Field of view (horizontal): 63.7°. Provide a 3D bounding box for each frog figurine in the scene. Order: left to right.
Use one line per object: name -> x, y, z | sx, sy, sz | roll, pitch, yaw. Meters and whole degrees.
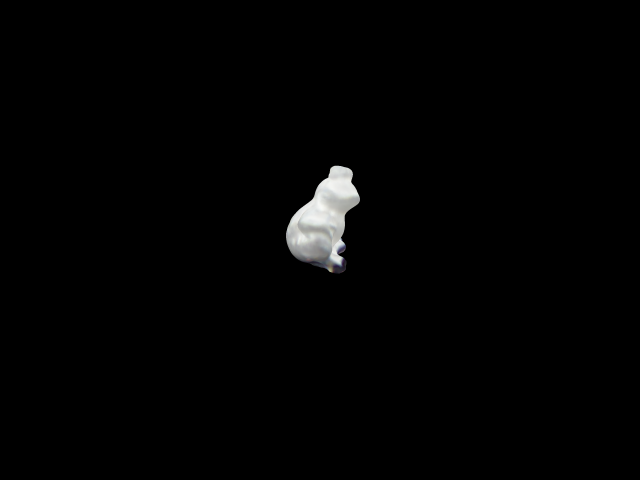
frog figurine -> 0.003, -0.043, 0.850 | 0.123, 0.156, 0.140 | 8, 25, 18
